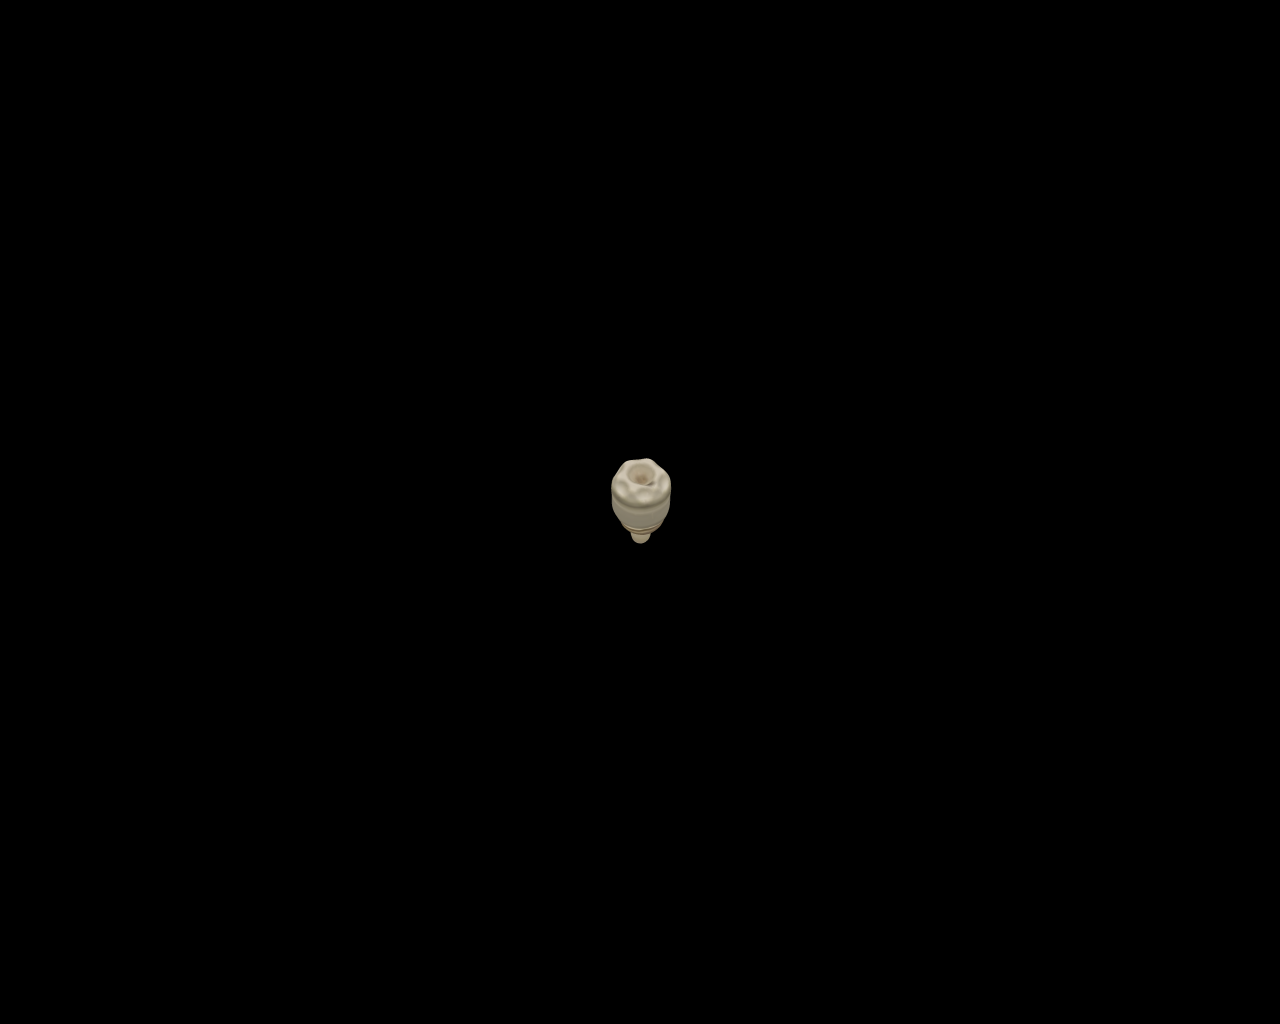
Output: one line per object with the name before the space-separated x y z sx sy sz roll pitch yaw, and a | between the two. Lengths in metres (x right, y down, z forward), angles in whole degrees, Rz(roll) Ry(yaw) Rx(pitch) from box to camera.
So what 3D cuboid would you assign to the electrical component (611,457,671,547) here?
electrical component | 0.001 -0.003 0.650 0.035 0.035 0.061 0 -42 0
